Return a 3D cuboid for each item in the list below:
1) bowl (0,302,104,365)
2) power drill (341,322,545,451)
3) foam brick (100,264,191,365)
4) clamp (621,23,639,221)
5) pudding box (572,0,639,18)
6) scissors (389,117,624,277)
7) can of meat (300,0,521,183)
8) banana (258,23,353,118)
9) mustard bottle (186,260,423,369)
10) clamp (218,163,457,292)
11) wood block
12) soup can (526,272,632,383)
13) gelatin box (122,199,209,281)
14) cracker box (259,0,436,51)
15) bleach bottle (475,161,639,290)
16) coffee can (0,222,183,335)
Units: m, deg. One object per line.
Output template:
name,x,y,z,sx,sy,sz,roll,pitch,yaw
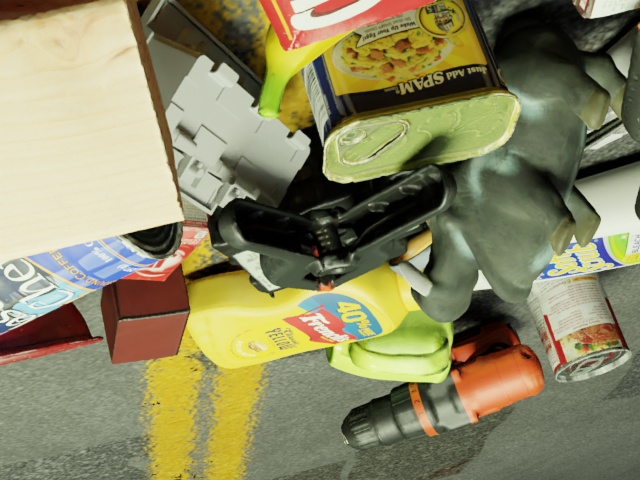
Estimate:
bowl,-0.225,0.056,0.690,0.162,0.055,0.162,-12,176,-1
power drill,0.119,0.135,0.988,0.184,0.057,0.187,-21,-179,14
foam brick,-0.126,0.049,0.767,0.051,0.053,0.078,-7,153,-19
clamp,0.224,-0.094,0.604,0.164,0.036,0.209,-50,151,6
pudding box,0.185,-0.162,0.535,0.113,0.039,0.090,-16,155,-4
scissors,0.124,-0.041,0.710,0.016,0.096,0.202,45,121,-12
can of meat,0.041,-0.085,0.554,0.102,0.084,0.057,-12,154,-7
banana,0.054,-0.122,0.508,0.198,0.069,0.037,-20,178,9
mustard bottle,0.002,0.046,0.795,0.192,0.058,0.096,-14,144,16
clamp,-0.004,0.001,0.594,0.120,0.039,0.172,-2,162,-13
wood block,-0.165,-0.040,0.406,0.206,0.090,0.091,-14,119,-4
soup can,0.222,0.065,0.938,0.068,0.102,0.068,-13,154,-7
gelatin box,-0.124,-0.003,0.690,0.089,0.030,0.073,6,147,-37
cracker box,0.059,-0.170,0.407,0.214,0.072,0.164,-18,154,7
bleach bottle,0.177,-0.002,0.828,0.251,0.068,0.102,-15,154,4
coffee can,-0.160,-0.010,0.572,0.140,0.103,0.102,-24,153,17
